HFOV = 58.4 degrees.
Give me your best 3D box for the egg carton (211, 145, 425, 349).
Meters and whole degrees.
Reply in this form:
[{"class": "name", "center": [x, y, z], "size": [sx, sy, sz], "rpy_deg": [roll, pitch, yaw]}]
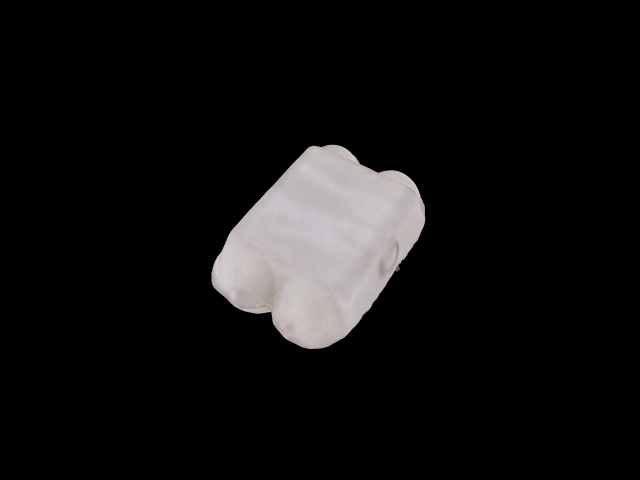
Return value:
[{"class": "egg carton", "center": [0.004, 0.001, 0.400], "size": [0.107, 0.069, 0.150], "rpy_deg": [27, 58, 18]}]
